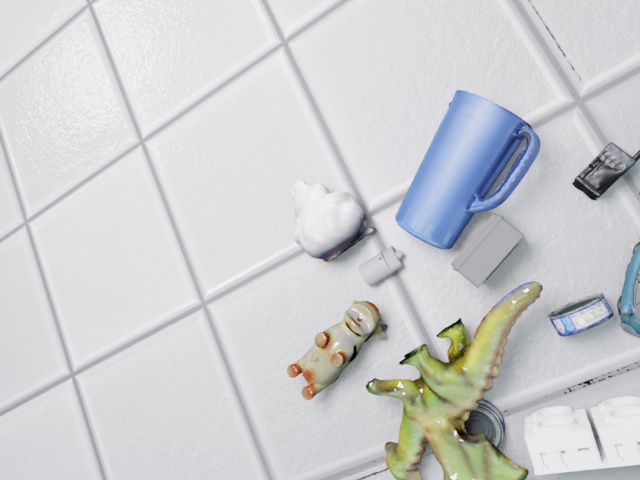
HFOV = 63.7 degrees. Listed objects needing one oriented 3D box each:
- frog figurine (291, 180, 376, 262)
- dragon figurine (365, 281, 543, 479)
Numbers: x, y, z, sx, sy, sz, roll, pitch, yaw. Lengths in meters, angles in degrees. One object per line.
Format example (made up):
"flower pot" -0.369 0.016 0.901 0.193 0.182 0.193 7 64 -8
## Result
"frog figurine" 0.003 -0.047 0.931 0.135 0.124 0.160 -39 84 36
"dragon figurine" 0.225 0.261 0.790 0.403 0.123 0.246 -42 69 34
